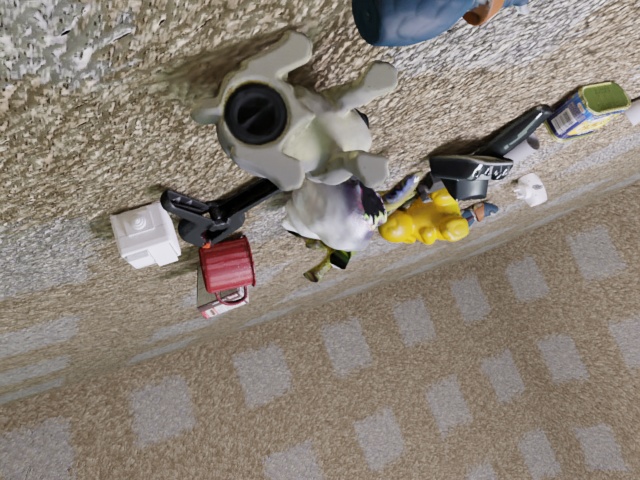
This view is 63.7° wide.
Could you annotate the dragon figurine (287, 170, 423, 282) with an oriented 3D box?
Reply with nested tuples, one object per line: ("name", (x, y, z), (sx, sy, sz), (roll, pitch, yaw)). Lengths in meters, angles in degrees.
("dragon figurine", (0.084, -0.050, 0.926), (0.404, 0.122, 0.246), (-30, -178, 44))

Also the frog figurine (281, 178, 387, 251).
("frog figurine", (0.002, -0.037, 0.738), (0.158, 0.126, 0.135), (-17, 137, 27))
